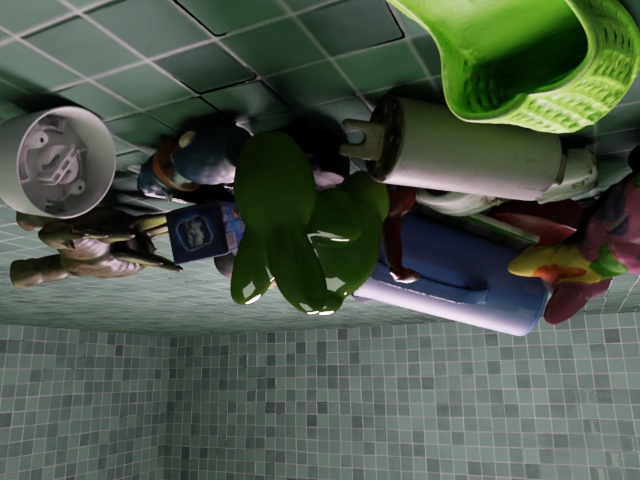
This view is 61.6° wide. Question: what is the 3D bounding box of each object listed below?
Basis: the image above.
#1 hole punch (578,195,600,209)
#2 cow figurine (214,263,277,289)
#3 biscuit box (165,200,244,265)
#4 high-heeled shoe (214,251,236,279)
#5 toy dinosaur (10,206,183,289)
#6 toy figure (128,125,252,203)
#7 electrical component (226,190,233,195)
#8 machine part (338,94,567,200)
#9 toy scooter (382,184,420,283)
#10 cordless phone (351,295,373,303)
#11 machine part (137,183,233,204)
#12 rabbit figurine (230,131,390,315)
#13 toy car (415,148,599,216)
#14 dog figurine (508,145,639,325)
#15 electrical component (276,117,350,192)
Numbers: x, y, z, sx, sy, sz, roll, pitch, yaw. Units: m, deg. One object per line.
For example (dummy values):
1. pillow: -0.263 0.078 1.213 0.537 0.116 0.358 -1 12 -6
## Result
1. hole punch: 0.405 -0.008 0.795 0.142 0.092 0.116 16 154 -40
2. cow figurine: -0.127 0.051 0.996 0.127 0.085 0.194 -4 162 21
3. biscuit box: -0.127 -0.014 0.654 0.063 0.059 0.202 -12 -177 3
4. high-heeled shoe: -0.053 0.003 0.861 0.249 0.145 0.086 -28 -138 -26
5. toy dinosaur: -0.277 0.002 0.682 0.199 0.105 0.471 -3 -178 -3
6. toy figure: -0.129 -0.076 0.541 0.155 0.064 0.058 -6 -158 39
7. electrical component: -0.055 -0.056 0.651 0.102 0.045 0.078 8 162 -33
8. machine part: 0.132 -0.082 0.495 0.243 0.079 0.079 4 165 -19
9. toy scooter: 0.042 0.008 0.623 0.184 0.135 0.075 -30 158 13
10. cordless phone: 0.156 0.058 1.085 0.184 0.088 0.146 -16 172 -23
11. machine part: -0.144 -0.066 0.622 0.139 0.039 0.084 -9 160 34
12. rabbit figurine: -0.027 -0.014 0.473 0.121 0.159 0.170 1 152 29
13. toy car: 0.206 -0.064 0.614 0.202 0.056 0.073 -10 163 31
14. dog figurine: 0.311 -0.005 0.565 0.219 0.108 0.191 -36 153 11
15. electrical component: -0.005 -0.078 0.559 0.075 0.047 0.119 -13 162 41
